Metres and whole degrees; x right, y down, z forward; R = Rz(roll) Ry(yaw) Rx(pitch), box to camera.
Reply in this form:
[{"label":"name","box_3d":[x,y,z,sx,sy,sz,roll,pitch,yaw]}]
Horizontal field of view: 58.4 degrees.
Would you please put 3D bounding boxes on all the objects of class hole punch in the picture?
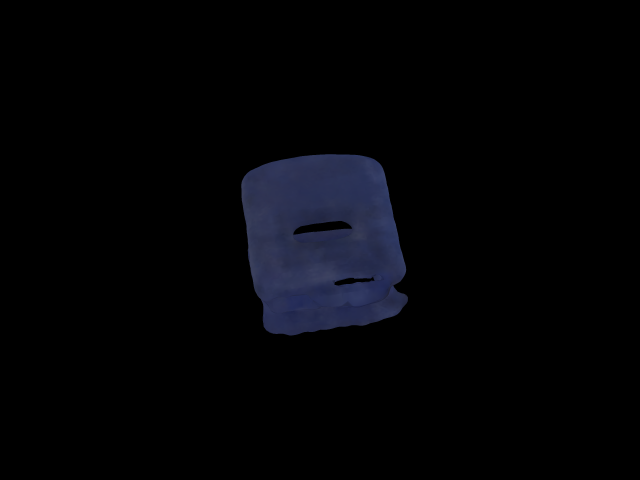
[{"label":"hole punch","box_3d":[0.004,0.001,0.400,0.109,0.091,0.101,-8,43,-8]}]
